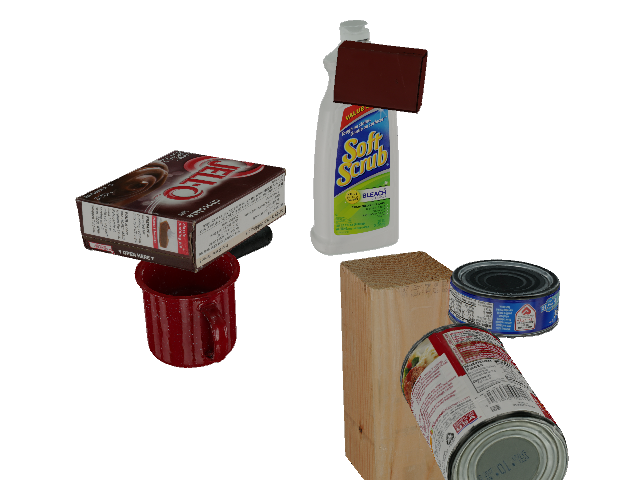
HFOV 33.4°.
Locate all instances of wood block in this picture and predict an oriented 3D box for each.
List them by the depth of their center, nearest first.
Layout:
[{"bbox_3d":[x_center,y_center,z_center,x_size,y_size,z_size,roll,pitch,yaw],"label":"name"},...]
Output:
[{"bbox_3d":[0.076,0.124,1.022,0.090,0.206,0.091,-7,18,-18],"label":"wood block"}]

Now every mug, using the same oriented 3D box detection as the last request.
[{"bbox_3d":[-0.111,0.065,0.953,0.093,0.081,0.117,-17,35,-27],"label":"mug"}]

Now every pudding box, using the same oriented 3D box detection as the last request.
[{"bbox_3d":[-0.087,-0.022,0.690,0.090,0.039,0.113,10,27,26],"label":"pudding box"}]

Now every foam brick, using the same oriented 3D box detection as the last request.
[{"bbox_3d":[0.054,-0.147,0.956,0.078,0.051,0.053,9,18,8],"label":"foam brick"}]

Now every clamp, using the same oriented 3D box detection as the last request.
[{"bbox_3d":[-0.133,0.022,1.221,0.120,0.039,0.171,-2,33,25],"label":"clamp"}]

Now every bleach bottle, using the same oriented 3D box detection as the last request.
[{"bbox_3d":[0.034,-0.113,1.167,0.102,0.251,0.068,-8,25,-10],"label":"bleach bottle"}]

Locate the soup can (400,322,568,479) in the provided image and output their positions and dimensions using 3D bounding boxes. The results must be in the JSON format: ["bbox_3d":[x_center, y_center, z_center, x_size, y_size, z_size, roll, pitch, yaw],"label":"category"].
[{"bbox_3d":[0.090,0.099,0.602,0.068,0.068,0.102,0,23,-11],"label":"soup can"}]

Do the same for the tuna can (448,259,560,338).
[{"bbox_3d":[0.143,0.044,0.832,0.086,0.034,0.086,0,19,0],"label":"tuna can"}]
